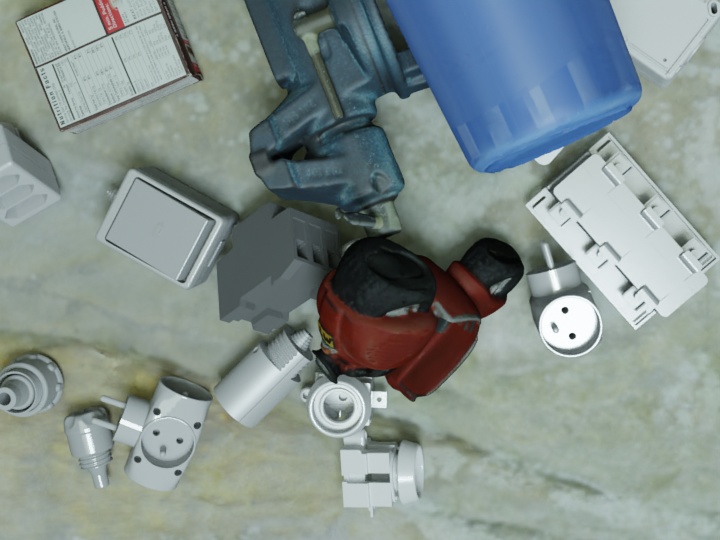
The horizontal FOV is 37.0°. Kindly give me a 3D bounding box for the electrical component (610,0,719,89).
[{"bbox_3d":[0.195,-0.180,0.753,0.096,0.061,0.061,38,98,9],"label":"electrical component"}]

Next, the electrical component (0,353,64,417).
[{"bbox_3d":[-0.258,0.091,0.820,0.048,0.062,0.048,1,96,5],"label":"electrical component"}]

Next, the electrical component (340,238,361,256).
[{"bbox_3d":[0.000,0.000,0.786,0.043,0.062,0.043,1,96,5],"label":"electrical component"}]

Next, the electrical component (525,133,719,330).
[{"bbox_3d":[0.188,-0.026,0.765,0.079,0.063,0.121,-42,91,8],"label":"electrical component"}]

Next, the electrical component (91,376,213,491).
[{"bbox_3d":[-0.163,0.118,0.819,0.079,0.044,0.077,21,98,-12],"label":"electrical component"}]

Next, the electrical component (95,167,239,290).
[{"bbox_3d":[-0.149,-0.035,0.797,0.096,0.061,0.061,29,98,2],"label":"electrical component"}]

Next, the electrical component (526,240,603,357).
[{"bbox_3d":[0.142,0.017,0.767,0.043,0.077,0.079,-16,94,7],"label":"electrical component"}]

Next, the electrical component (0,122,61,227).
[{"bbox_3d":[-0.270,-0.084,0.806,0.047,0.065,0.076,-29,64,7],"label":"electrical component"}]

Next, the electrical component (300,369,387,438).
[{"bbox_3d":[-0.014,0.097,0.801,0.066,0.055,0.048,2,96,5],"label":"electrical component"}]

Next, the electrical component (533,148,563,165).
[{"bbox_3d":[0.141,-0.122,0.763,0.050,0.055,0.089,41,98,0],"label":"electrical component"}]

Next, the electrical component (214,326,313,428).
[{"bbox_3d":[-0.067,0.075,0.810,0.043,0.043,0.081,45,98,0],"label":"electrical component"}]

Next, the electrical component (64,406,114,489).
[{"bbox_3d":[-0.207,0.139,0.835,0.035,0.035,0.061,-12,96,6],"label":"electrical component"}]

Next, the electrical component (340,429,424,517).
[{"bbox_3d":[0.018,0.152,0.810,0.055,0.048,0.066,-2,96,13],"label":"electrical component"}]
